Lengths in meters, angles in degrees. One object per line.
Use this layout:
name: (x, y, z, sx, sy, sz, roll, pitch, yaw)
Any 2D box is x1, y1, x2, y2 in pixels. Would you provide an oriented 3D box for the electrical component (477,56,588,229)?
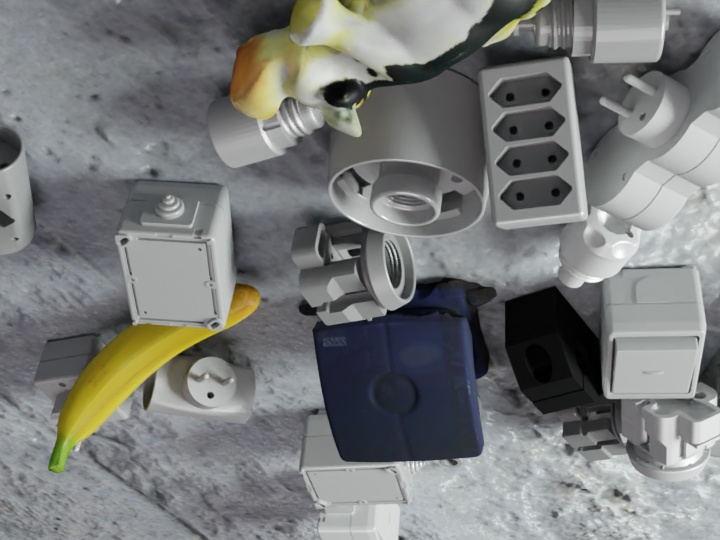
electrical component: (0.096, -0.065, 0.584, 0.047, 0.083, 0.076, -6, 178, 15)

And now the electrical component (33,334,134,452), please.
electrical component: (-0.214, 0.101, 0.824, 0.047, 0.076, 0.065, -10, 139, 19)

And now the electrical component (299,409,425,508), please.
electrical component: (0.005, 0.150, 0.869, 0.096, 0.061, 0.061, -4, 138, 11)

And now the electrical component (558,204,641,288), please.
electrical component: (0.142, -0.013, 0.661, 0.043, 0.043, 0.062, 14, 143, -10)

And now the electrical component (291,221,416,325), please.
electrical component: (0.000, 0.000, 0.685, 0.057, 0.058, 0.078, -10, 139, 24)

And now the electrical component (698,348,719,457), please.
electrical component: (0.280, 0.094, 0.769, 0.059, 0.053, 0.095, 8, 142, -2)

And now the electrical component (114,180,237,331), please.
electrical component: (-0.114, -0.016, 0.682, 0.062, 0.061, 0.096, 4, 134, 3)

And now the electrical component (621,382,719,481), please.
electrical component: (0.215, 0.110, 0.751, 0.058, 0.078, 0.057, -18, 118, -23)

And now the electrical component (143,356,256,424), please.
electrical component: (-0.115, 0.086, 0.801, 0.077, 0.043, 0.079, 11, 162, -20)

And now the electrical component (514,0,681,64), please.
electrical component: (0.115, -0.122, 0.529, 0.078, 0.040, 0.040, 0, 141, 7)

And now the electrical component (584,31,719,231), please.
electrical component: (0.162, -0.080, 0.565, 0.074, 0.052, 0.138, 23, 139, -20)

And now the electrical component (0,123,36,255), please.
electrical component: (-0.244, -0.052, 0.662, 0.079, 0.043, 0.077, 9, 142, -3)

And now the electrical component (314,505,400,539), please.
electrical component: (-0.001, 0.218, 0.955, 0.061, 0.061, 0.096, -3, 141, 11)

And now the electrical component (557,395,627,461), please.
electrical component: (0.190, 0.117, 0.817, 0.055, 0.048, 0.066, -15, 137, 36)

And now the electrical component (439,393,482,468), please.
electrical component: (0.071, 0.120, 0.821, 0.043, 0.062, 0.043, 4, 142, 3)

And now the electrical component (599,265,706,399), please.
electrical component: (0.193, 0.050, 0.718, 0.062, 0.061, 0.096, -2, 141, 10)

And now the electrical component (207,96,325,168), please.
electrical component: (-0.049, -0.083, 0.599, 0.078, 0.040, 0.040, -13, 138, 22)

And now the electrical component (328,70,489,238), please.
electrical component: (0.030, -0.062, 0.616, 0.099, 0.064, 0.099, 7, 155, 3)
